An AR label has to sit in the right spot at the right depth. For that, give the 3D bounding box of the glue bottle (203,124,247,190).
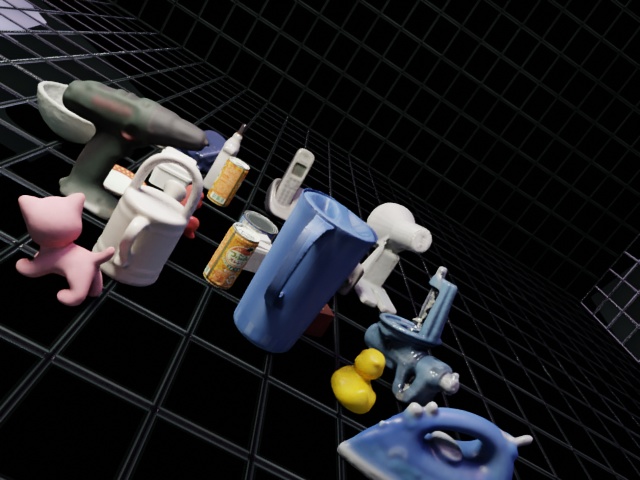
[{"bbox_3d":[-0.218,-0.198,1.341,0.037,0.173,0.078,31,17,-10],"label":"glue bottle"}]

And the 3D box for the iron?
[{"bbox_3d":[0.166,0.284,0.784,0.259,0.141,0.118,28,18,-20],"label":"iron"}]

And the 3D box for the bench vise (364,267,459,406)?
[{"bbox_3d":[0.196,0.171,1.016,0.206,0.219,0.122,44,19,30],"label":"bench vise"}]

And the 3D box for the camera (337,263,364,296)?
[{"bbox_3d":[0.019,0.051,1.224,0.143,0.100,0.137,37,17,8],"label":"camera"}]

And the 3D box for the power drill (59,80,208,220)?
[{"bbox_3d":[-0.323,-0.143,0.931,0.230,0.208,0.075,32,17,-6],"label":"power drill"}]

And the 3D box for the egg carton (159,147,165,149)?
[{"bbox_3d":[-0.411,-0.288,1.408,0.108,0.069,0.150,19,22,-41],"label":"egg carton"}]

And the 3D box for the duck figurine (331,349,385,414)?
[{"bbox_3d":[0.068,0.212,0.895,0.077,0.086,0.104,32,17,-8],"label":"duck figurine"}]

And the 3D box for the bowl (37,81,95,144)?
[{"bbox_3d":[-0.481,-0.238,1.129,0.168,0.074,0.167,31,17,-10],"label":"bowl"}]

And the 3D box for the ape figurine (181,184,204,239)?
[{"bbox_3d":[-0.244,-0.059,1.049,0.076,0.092,0.077,27,18,-23],"label":"ape figurine"}]

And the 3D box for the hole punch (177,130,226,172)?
[{"bbox_3d":[-0.290,-0.225,1.425,0.108,0.091,0.101,43,19,29],"label":"hole punch"}]

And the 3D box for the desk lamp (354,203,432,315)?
[{"bbox_3d":[0.166,0.035,1.347,0.118,0.213,0.203,25,19,-26],"label":"desk lamp"}]

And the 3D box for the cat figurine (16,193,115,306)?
[{"bbox_3d":[-0.314,0.000,0.709,0.128,0.117,0.067,34,17,-1],"label":"cat figurine"}]

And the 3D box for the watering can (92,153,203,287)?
[{"bbox_3d":[-0.241,-0.041,0.828,0.101,0.194,0.172,24,19,-29],"label":"watering can"}]

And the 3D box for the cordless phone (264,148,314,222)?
[{"bbox_3d":[-0.046,-0.130,1.454,0.148,0.185,0.094,22,20,-34],"label":"cordless phone"}]
